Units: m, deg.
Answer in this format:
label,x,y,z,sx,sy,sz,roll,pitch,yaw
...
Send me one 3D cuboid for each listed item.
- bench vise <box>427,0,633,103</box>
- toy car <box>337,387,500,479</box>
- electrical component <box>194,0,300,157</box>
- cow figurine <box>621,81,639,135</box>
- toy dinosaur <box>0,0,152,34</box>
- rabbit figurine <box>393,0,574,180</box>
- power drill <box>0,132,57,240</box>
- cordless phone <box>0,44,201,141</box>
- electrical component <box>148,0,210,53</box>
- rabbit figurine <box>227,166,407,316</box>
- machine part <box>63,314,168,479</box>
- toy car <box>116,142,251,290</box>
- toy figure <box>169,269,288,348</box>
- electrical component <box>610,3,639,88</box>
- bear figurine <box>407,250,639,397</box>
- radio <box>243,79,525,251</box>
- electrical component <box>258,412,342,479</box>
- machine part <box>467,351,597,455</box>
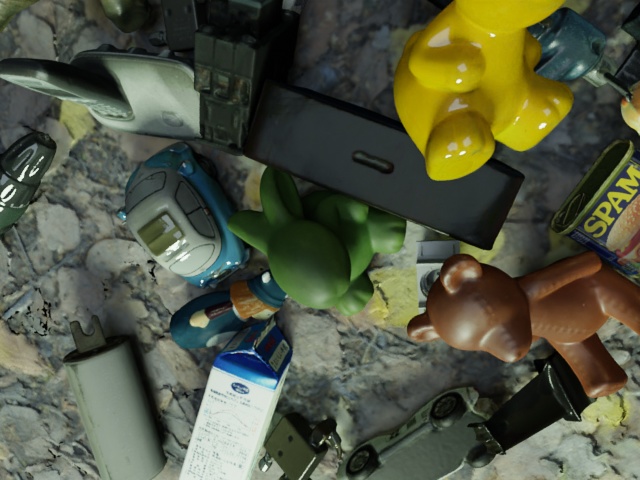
label,x,y,z,sx,sy,sz,roll,pitch,yaw
bench vise,0.196,-0.241,0.443,0.224,0.129,0.240,34,111,1
toy car,0.109,0.233,0.588,0.202,0.056,0.073,-38,98,13
electrical component,-0.067,-0.161,0.493,0.058,0.115,0.134,18,131,6
cow figurine,0.333,-0.108,0.453,0.167,0.098,0.068,-6,66,7
toy dinosaur,-0.232,-0.282,0.475,0.471,0.198,0.105,-49,68,11
rabbit figurine,0.116,-0.150,0.367,0.122,0.173,0.162,-16,69,-9
power drill,-0.439,-0.083,0.615,0.207,0.086,0.232,32,113,-21
cordless phone,-0.187,-0.146,0.507,0.147,0.184,0.088,9,99,10
electrical component,-0.140,-0.230,0.558,0.094,0.021,0.063,0,107,22
rabbit figurine,-0.001,-0.002,0.504,0.159,0.170,0.121,39,106,1
machine part,-0.245,0.206,0.647,0.079,0.079,0.243,-13,98,14
toy car,-0.152,-0.018,0.569,0.109,0.103,0.161,-31,92,17
toy figure,-0.092,0.073,0.592,0.154,0.064,0.057,-25,110,17
electrical component,0.306,-0.183,0.466,0.075,0.048,0.119,37,105,3
bear figurine,0.187,0.070,0.466,0.132,0.196,0.120,57,137,38
radio,0.058,-0.075,0.497,0.230,0.131,0.073,23,106,6
electrical component,-0.021,0.247,0.627,0.078,0.045,0.102,34,106,33
machine part,0.216,0.166,0.541,0.139,0.039,0.084,-27,101,-13
